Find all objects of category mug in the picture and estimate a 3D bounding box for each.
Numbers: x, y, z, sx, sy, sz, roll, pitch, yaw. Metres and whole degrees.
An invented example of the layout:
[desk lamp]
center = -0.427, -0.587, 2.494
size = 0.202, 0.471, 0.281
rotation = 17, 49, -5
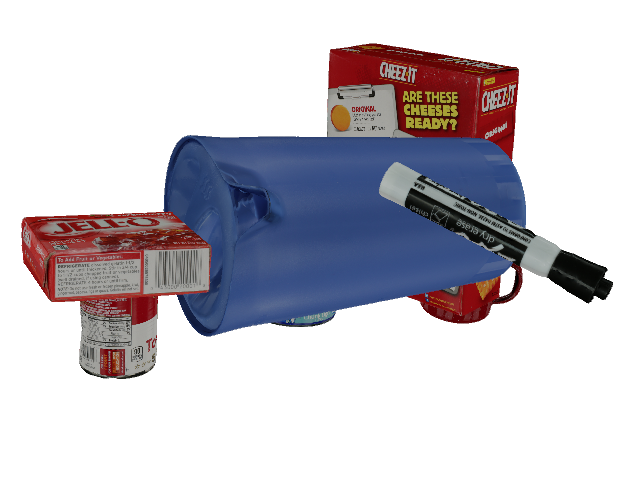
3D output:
[mug]
center = 0.169, 0.042, 1.203
size = 0.117, 0.081, 0.093
rotation = 6, 25, 1

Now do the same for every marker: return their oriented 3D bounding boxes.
[marker]
center = 0.084, -0.004, 0.516
size = 0.121, 0.020, 0.020
rotation = 29, 9, 18

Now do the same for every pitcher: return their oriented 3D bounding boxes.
[pitcher]
center = 0.014, -0.011, 0.762
size = 0.242, 0.145, 0.149
rotation = -5, 33, -26

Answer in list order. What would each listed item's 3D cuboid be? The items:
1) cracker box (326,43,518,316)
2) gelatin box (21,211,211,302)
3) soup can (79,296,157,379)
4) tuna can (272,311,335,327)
[cracker box]
center = 0.086, -0.059, 0.960
size = 0.164, 0.214, 0.071
rotation = 18, 26, 38
[gelatin box]
center = -0.113, 0.007, 0.582
size = 0.089, 0.030, 0.073
rotation = -2, 17, -24
[soup can]
center = -0.173, 0.059, 0.909
size = 0.068, 0.102, 0.068
rotation = 4, 19, -1
[tuna can]
center = -0.025, 0.061, 1.123
size = 0.086, 0.034, 0.086
rotation = 2, 17, -1
